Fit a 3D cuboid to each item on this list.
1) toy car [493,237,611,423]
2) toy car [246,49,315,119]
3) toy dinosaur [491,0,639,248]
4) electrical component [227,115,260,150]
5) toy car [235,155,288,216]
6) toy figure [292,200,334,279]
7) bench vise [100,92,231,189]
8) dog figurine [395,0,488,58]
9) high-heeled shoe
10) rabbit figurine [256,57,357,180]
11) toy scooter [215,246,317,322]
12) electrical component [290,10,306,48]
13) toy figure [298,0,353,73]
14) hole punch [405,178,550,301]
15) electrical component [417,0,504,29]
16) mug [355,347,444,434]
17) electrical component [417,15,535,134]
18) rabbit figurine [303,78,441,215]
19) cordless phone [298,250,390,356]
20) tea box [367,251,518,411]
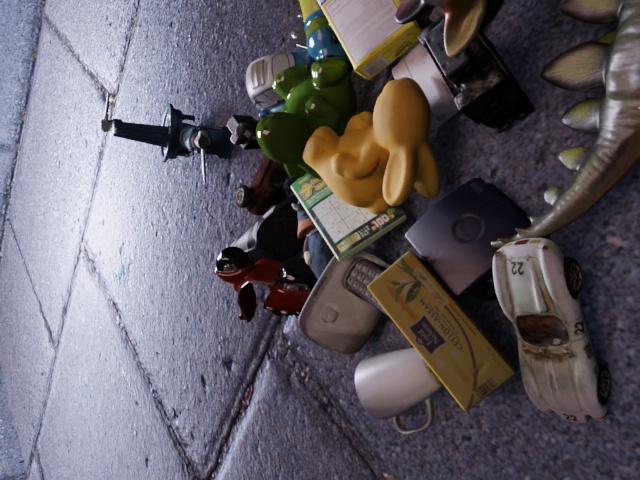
[{"bbox_3d":[0.231,0.094,0.538,0.074,0.056,0.201,-9,104,48],"label":"toy car"},{"bbox_3d":[-0.067,-0.258,0.887,0.162,0.103,0.109,-7,85,50],"label":"toy car"},{"bbox_3d":[0.308,-0.174,0.462,0.199,0.105,0.471,42,110,50],"label":"toy dinosaur"},{"bbox_3d":[-0.117,-0.192,0.948,0.045,0.102,0.078,-44,68,34],"label":"electrical component"},{"bbox_3d":[-0.070,-0.124,0.896,0.053,0.089,0.202,53,125,36],"label":"toy car"},{"bbox_3d":[-0.003,-0.003,0.833,0.058,0.064,0.154,-42,57,36],"label":"toy figure"},{"bbox_3d":[-0.309,-0.208,1.072,0.224,0.240,0.128,-129,50,-56],"label":"bench vise"},{"bbox_3d":[0.177,-0.271,0.513,0.219,0.191,0.109,-49,64,13],"label":"dog figurine"},{"bbox_3d":[-0.097,-0.012,0.959,0.248,0.086,0.145,-48,25,17],"label":"high-heeled shoe"},{"bbox_3d":[-0.030,-0.159,0.766,0.121,0.170,0.158,9,131,33],"label":"rabbit figurine"},{"bbox_3d":[-0.084,0.086,0.879,0.184,0.075,0.135,11,121,7],"label":"toy scooter"},{"bbox_3d":[-0.015,-0.347,0.889,0.094,0.021,0.063,38,116,43],"label":"electrical component"},{"bbox_3d":[0.010,-0.337,0.809,0.082,0.089,0.180,-11,79,43],"label":"toy figure"},{"bbox_3d":[0.176,-0.001,0.615,0.115,0.092,0.142,-56,48,27],"label":"hole punch"},{"bbox_3d":[0.180,-0.294,0.648,0.075,0.048,0.119,56,129,33],"label":"electrical component"},{"bbox_3d":[0.113,0.188,0.688,0.107,0.080,0.109,-34,64,34],"label":"mug"},{"bbox_3d":[0.167,-0.188,0.589,0.058,0.134,0.115,-37,61,28],"label":"electrical component"},{"bbox_3d":[0.075,-0.113,0.658,0.162,0.122,0.173,63,142,20],"label":"rabbit figurine"},{"bbox_3d":[0.074,0.106,0.721,0.184,0.088,0.146,32,94,35],"label":"cordless phone"},{"bbox_3d":[0.140,0.100,0.610,0.068,0.098,0.170,-43,66,10],"label":"tea box"}]
